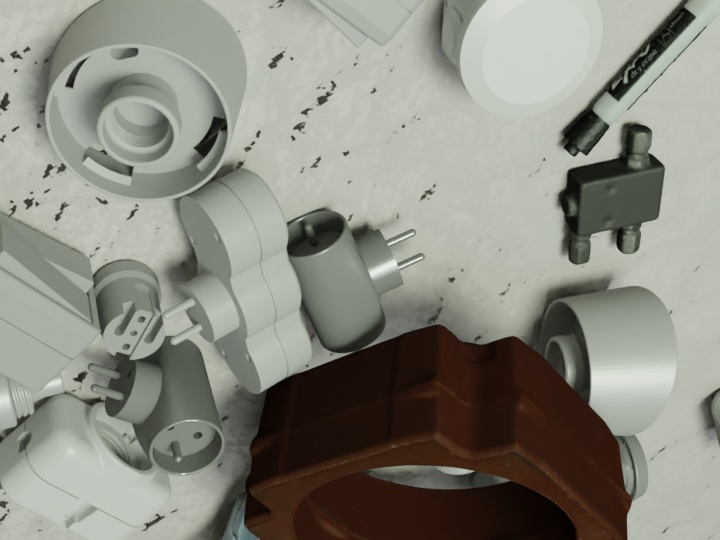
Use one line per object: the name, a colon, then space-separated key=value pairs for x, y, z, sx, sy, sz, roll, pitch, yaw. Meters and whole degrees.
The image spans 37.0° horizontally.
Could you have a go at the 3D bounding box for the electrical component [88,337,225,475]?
electrical component: x=-0.123 y=0.074 z=0.630 sx=0.079 sy=0.077 sz=0.043 roll=24 pitch=114 yaw=-32

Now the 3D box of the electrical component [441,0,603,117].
electrical component: x=0.084 y=-0.127 z=0.576 sx=0.080 sy=0.051 sz=0.080 roll=-10 pitch=127 yaw=-13

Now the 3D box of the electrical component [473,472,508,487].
electrical component: x=0.100 y=0.178 z=0.789 sx=0.079 sy=0.077 sz=0.043 roll=2 pitch=124 yaw=-21

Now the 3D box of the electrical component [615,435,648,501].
electrical component: x=0.180 y=0.150 z=0.811 sx=0.057 sy=0.058 sz=0.078 roll=-9 pitch=127 yaw=-11

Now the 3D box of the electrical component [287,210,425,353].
electrical component: x=0.000 y=0.000 z=0.641 sx=0.079 sy=0.044 sz=0.077 roll=-24 pitch=126 yaw=-3

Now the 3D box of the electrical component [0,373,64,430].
electrical component: x=-0.204 y=0.070 z=0.619 sx=0.062 sy=0.048 sz=0.048 roll=-13 pitch=128 yaw=-20

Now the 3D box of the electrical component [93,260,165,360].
electrical component: x=-0.131 y=0.023 z=0.610 sx=0.040 sy=0.046 sz=0.040 roll=-10 pitch=128 yaw=-13

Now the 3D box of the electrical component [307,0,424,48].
electrical component: x=-0.006 y=-0.152 z=0.517 sx=0.096 sy=0.061 sz=0.061 roll=29 pitch=111 yaw=-34

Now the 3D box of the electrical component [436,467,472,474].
electrical component: x=0.066 y=0.103 z=0.746 sx=0.044 sy=0.044 sz=0.065 roll=-16 pitch=124 yaw=-9

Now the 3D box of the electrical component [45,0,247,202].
electrical component: x=-0.108 y=-0.086 z=0.543 sx=0.099 sy=0.064 sz=0.099 roll=-2 pitch=129 yaw=-2

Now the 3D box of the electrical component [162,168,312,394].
electrical component: x=-0.077 y=0.017 z=0.607 sx=0.074 sy=0.052 sz=0.138 roll=-30 pitch=133 yaw=-24

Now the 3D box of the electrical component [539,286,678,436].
electrical component: x=0.160 y=0.061 z=0.713 sx=0.064 sy=0.099 sz=0.099 roll=-3 pitch=126 yaw=-11

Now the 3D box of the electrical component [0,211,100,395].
electrical component: x=-0.181 y=0.015 z=0.575 sx=0.061 sy=0.061 sz=0.096 roll=-42 pitch=128 yaw=12

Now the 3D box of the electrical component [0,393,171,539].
electrical component: x=-0.166 y=0.122 z=0.665 sx=0.059 sy=0.053 sz=0.095 roll=-40 pitch=128 yaw=11

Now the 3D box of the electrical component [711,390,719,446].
electrical component: x=0.303 y=0.119 z=0.836 sx=0.055 sy=0.055 sz=0.047 roll=-29 pitch=126 yaw=2
